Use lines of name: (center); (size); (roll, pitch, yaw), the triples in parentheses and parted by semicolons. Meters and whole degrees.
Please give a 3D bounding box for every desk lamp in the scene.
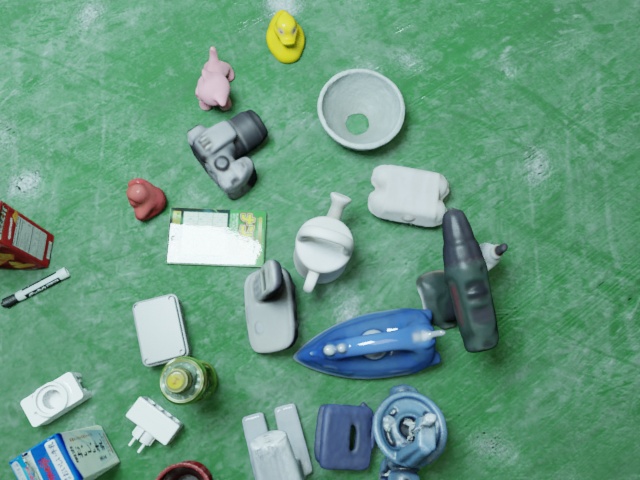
desk lamp: (-0.061, 0.367, 0.877); (0.118, 0.213, 0.203); (-15, 78, -8)

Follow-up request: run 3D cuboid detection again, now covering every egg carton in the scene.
egg carton: (0.167, -0.082, 1.079); (0.150, 0.069, 0.107); (8, 76, -3)

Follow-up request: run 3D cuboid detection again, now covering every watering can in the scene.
watering can: (0.007, 0.003, 0.981); (0.101, 0.194, 0.173); (-2, 76, -5)

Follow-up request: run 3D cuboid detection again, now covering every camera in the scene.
camera: (-0.157, -0.173, 1.059); (0.137, 0.101, 0.143); (-37, 82, -12)

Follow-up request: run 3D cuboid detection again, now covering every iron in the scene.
iron: (0.084, 0.180, 0.972); (0.258, 0.141, 0.118); (-8, 77, -6)

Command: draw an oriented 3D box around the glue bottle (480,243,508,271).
glue bottle: (0.292, 0.033, 1.008); (0.037, 0.173, 0.078); (38, 77, 5)

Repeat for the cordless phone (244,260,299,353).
cordless phone: (-0.081, 0.110, 0.953); (0.094, 0.185, 0.147); (-9, 77, -6)

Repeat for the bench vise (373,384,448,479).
bench vise: (0.154, 0.335, 0.899); (0.121, 0.219, 0.207); (-11, 77, -7)

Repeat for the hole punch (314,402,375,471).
hole punch: (0.045, 0.327, 0.959); (0.101, 0.091, 0.109); (5, 76, -3)

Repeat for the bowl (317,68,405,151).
bowl: (0.076, -0.240, 1.107); (0.167, 0.074, 0.167); (1, 76, -4)

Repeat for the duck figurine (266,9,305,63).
duck figurine: (-0.068, -0.416, 1.132); (0.077, 0.086, 0.104); (-8, 77, -6)

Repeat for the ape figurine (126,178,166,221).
ape figurine: (-0.319, -0.077, 1.027); (0.076, 0.092, 0.078); (5, 76, -3)

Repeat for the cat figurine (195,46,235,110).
cat figurine: (-0.199, -0.299, 1.077); (0.067, 0.117, 0.128); (0, 76, -4)

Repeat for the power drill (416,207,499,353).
power drill: (0.229, 0.078, 0.974); (0.075, 0.208, 0.229); (-14, 78, -7)
